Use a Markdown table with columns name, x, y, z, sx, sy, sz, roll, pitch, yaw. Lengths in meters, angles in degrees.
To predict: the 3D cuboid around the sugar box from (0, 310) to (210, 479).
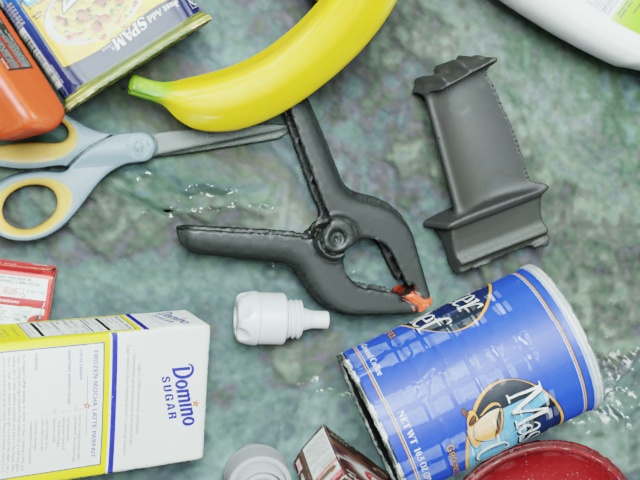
| name | x | y | z | sx | sy | sz | roll | pitch | yaw |
| --- | --- | --- | --- | --- | --- | --- | --- | --- | --- |
| sugar box | -0.156 | 0.096 | 0.647 | 0.175 | 0.048 | 0.093 | -2 | 103 | -33 |

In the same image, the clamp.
| name | x | y | z | sx | sy | sz | roll | pitch | yaw |
| --- | --- | --- | --- | --- | --- | --- | --- | --- | --- |
| clamp | -0.005 | 0.001 | 0.687 | 0.120 | 0.039 | 0.171 | -44 | 105 | 2 |

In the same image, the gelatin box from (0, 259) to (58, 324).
| name | x | y | z | sx | sy | sz | roll | pitch | yaw |
| --- | --- | --- | --- | --- | --- | --- | --- | --- | --- |
| gelatin box | -0.207 | 0.056 | 0.666 | 0.073 | 0.030 | 0.089 | 8 | 99 | -10 |

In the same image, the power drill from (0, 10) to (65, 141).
| name | x | y | z | sx | sy | sz | roll | pitch | yaw |
| --- | --- | --- | --- | --- | --- | --- | --- | --- | --- |
| power drill | -0.241 | -0.049 | 0.602 | 0.188 | 0.057 | 0.184 | -30 | 98 | 12 |

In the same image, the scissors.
| name | x | y | z | sx | sy | sz | roll | pitch | yaw |
| --- | --- | --- | --- | --- | --- | --- | --- | --- | --- |
| scissors | -0.123 | -0.040 | 0.668 | 0.201 | 0.016 | 0.096 | 8 | 92 | -13 |

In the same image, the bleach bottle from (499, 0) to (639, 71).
| name | x | y | z | sx | sy | sz | roll | pitch | yaw |
| --- | --- | --- | --- | --- | --- | --- | --- | --- | --- |
| bleach bottle | 0.179 | -0.157 | 0.671 | 0.250 | 0.068 | 0.102 | 35 | 93 | -11 |

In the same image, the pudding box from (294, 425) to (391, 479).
| name | x | y | z | sx | sy | sz | roll | pitch | yaw |
| --- | --- | --- | --- | --- | --- | --- | --- | --- | --- |
| pudding box | 0.039 | 0.180 | 0.701 | 0.113 | 0.090 | 0.039 | 37 | 92 | -13 |

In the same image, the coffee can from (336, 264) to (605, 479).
| name | x | y | z | sx | sy | sz | roll | pitch | yaw |
| --- | --- | --- | --- | --- | --- | --- | --- | --- | --- |
| coffee can | 0.095 | 0.090 | 0.688 | 0.140 | 0.103 | 0.103 | -24 | 103 | -5 |

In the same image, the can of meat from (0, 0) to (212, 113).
| name | x | y | z | sx | sy | sz | roll | pitch | yaw |
| --- | --- | --- | --- | --- | --- | --- | --- | --- | --- |
| can of meat | -0.130 | -0.138 | 0.628 | 0.102 | 0.057 | 0.084 | -35 | 102 | -11 |

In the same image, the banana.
| name | x | y | z | sx | sy | sz | roll | pitch | yaw |
| --- | --- | --- | --- | --- | --- | --- | --- | --- | --- |
| banana | -0.016 | -0.115 | 0.621 | 0.198 | 0.037 | 0.069 | -30 | 139 | 17 |

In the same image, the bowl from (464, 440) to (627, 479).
| name | x | y | z | sx | sy | sz | roll | pitch | yaw |
| --- | --- | --- | --- | --- | --- | --- | --- | --- | --- |
| bowl | 0.164 | 0.226 | 0.749 | 0.162 | 0.055 | 0.162 | -2 | 100 | -10 |
